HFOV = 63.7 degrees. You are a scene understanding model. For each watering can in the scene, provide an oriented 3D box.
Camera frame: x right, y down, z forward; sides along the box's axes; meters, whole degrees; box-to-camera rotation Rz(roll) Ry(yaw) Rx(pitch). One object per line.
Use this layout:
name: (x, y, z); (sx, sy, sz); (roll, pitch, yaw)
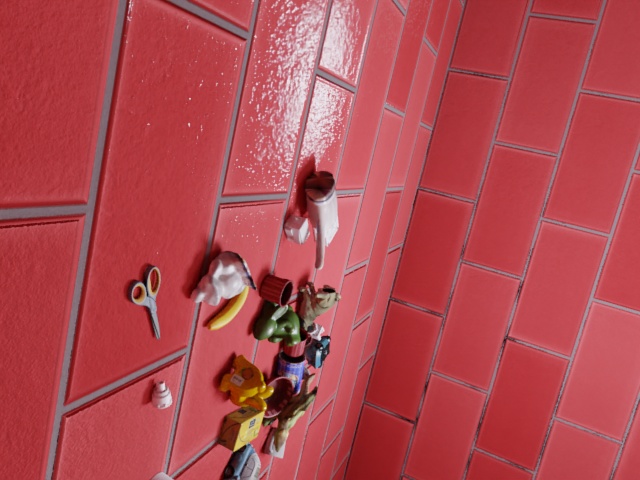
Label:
watering can: (0.005, -0.088, 1.748); (0.356, 0.104, 0.219); (-85, 171, -46)

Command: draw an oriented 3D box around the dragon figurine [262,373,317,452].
dragon figurine: (-0.076, 0.627, 1.964); (0.238, 0.122, 0.418); (-39, -172, 47)

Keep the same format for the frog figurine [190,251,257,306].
frog figurine: (-0.259, 0.105, 1.319); (0.160, 0.125, 0.134); (-26, 151, -15)
